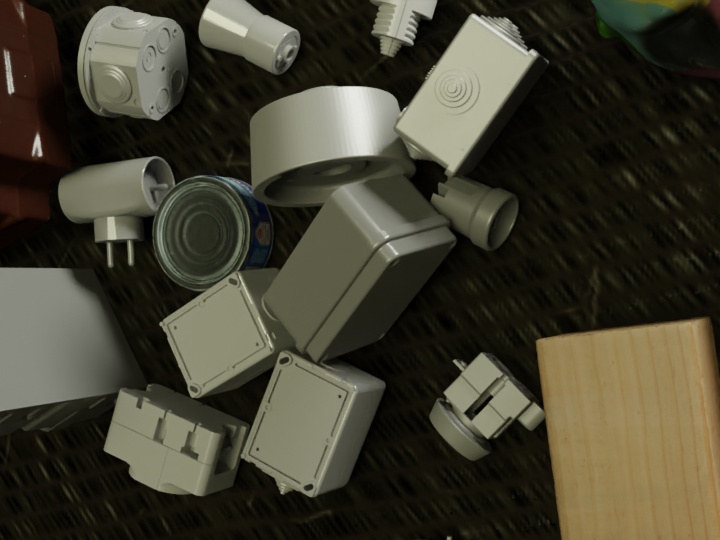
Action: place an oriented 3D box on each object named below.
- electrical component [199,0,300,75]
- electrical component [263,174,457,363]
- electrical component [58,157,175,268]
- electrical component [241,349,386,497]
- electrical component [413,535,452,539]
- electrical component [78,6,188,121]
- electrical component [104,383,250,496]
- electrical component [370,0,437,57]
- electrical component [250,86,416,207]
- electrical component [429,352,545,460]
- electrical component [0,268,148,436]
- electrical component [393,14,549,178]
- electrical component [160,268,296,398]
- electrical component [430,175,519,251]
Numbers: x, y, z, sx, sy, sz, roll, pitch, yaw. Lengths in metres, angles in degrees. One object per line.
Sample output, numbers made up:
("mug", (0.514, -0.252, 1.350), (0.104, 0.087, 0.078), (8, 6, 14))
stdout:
("electrical component", (-0.076, -0.166, 0.765), (0.065, 0.044, 0.044), (30, 101, 17))
("electrical component", (0.000, 0.000, 0.694), (0.057, 0.078, 0.113), (50, 128, 19))
("electrical component", (-0.182, -0.042, 0.809), (0.077, 0.043, 0.079), (-5, 88, 24))
("electrical component", (-0.031, 0.107, 0.731), (0.062, 0.061, 0.096), (25, 98, 23))
("electrical component", (0.043, 0.214, 0.708), (0.040, 0.040, 0.078), (11, 94, 24))
("electrical component", (-0.165, -0.149, 0.784), (0.051, 0.080, 0.080), (12, 94, 19))
("electrical component", (-0.134, 0.126, 0.783), (0.089, 0.050, 0.055), (20, 97, 23))
("electrical component", (0.030, -0.182, 0.715), (0.043, 0.043, 0.081), (20, 98, 23))
("electrical component", (-0.021, -0.085, 0.706), (0.108, 0.108, 0.060), (-14, 78, 23))
("electrical component", (0.078, 0.088, 0.692), (0.055, 0.048, 0.066), (-47, 72, 9))
("electrical component", (-0.247, 0.059, 0.760), (0.060, 0.186, 0.105), (-33, 77, 21))
("electrical component", (0.069, -0.108, 0.668), (0.048, 0.100, 0.099), (37, 104, 7))
("electrical component", (-0.089, 0.046, 0.762), (0.096, 0.061, 0.061), (-32, 77, 29))
("electrical component", (0.074, -0.039, 0.698), (0.046, 0.040, 0.040), (28, 101, 27))
